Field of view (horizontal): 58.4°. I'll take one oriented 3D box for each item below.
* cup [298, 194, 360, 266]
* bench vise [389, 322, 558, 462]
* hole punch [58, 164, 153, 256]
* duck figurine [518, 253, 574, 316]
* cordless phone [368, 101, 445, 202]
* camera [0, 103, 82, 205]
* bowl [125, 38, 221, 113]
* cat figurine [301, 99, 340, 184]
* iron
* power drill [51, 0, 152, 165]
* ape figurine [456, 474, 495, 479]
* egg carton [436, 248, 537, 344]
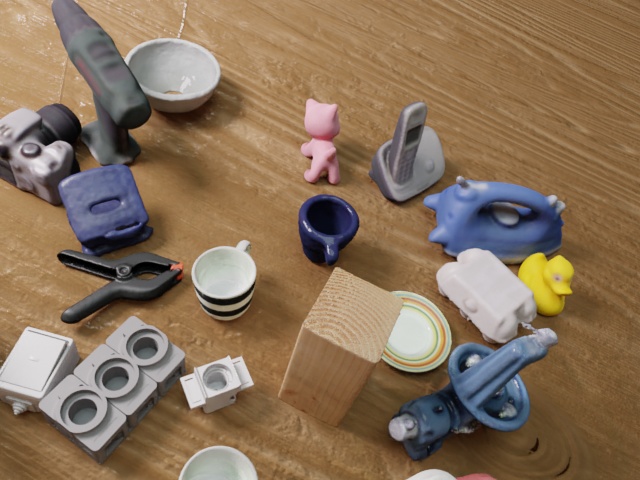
[{"bbox_3d":[0.008,0.003,0.867,0.092,0.095,0.117,2,54,-12],"label":"cup"},{"bbox_3d":[0.192,0.192,0.692,0.208,0.220,0.121,-35,68,-32],"label":"bench vise"},{"bbox_3d":[-0.307,-0.044,0.829,0.109,0.091,0.101,-21,61,-26],"label":"hole punch"},{"bbox_3d":[0.370,0.058,0.919,0.077,0.086,0.104,1,54,-13],"label":"duck figurine"},{"bbox_3d":[0.166,-0.164,0.973,0.148,0.185,0.094,-32,67,-31],"label":"cordless phone"},{"bbox_3d":[-0.421,-0.150,0.874,0.143,0.101,0.137,28,53,8],"label":"camera"},{"bbox_3d":[-0.263,-0.282,1.027,0.167,0.075,0.167,7,53,-9],"label":"bowl"},{"bbox_3d":[0.007,-0.179,0.988,0.067,0.118,0.127,-2,55,-15],"label":"cat figurine"},{"bbox_3d":[0.310,-0.042,0.944,0.258,0.141,0.118,6,53,-9],"label":"iron"},{"bbox_3d":[-0.337,-0.226,0.883,0.076,0.208,0.229,-30,65,-30],"label":"power drill"},{"bbox_3d":[0.190,0.311,0.684,0.076,0.092,0.078,38,55,15],"label":"ape figurine"},{"bbox_3d":[0.255,0.085,0.882,0.107,0.069,0.150,-30,66,-30],"label":"egg carton"}]
